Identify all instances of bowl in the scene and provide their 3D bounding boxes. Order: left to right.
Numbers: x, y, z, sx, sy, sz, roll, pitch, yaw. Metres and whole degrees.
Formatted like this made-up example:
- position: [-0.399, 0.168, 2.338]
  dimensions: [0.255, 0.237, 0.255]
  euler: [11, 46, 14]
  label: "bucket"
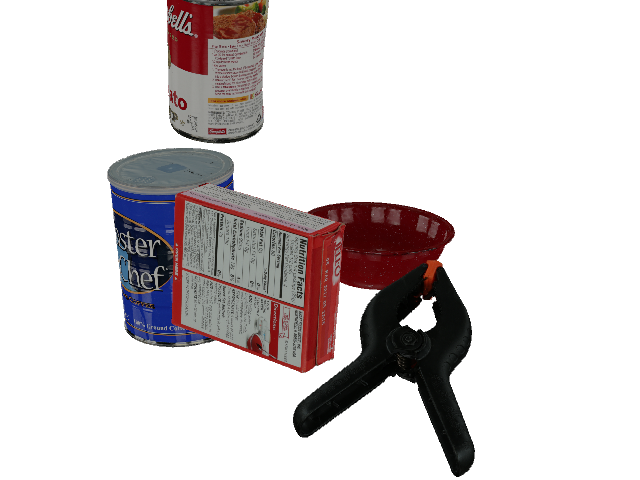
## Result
- position: [0.057, 0.009, 1.104]
  dimensions: [0.162, 0.055, 0.162]
  euler: [2, 19, -1]
  label: "bowl"

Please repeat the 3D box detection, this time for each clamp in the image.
- position: [0.050, 0.082, 0.742]
  dimensions: [0.120, 0.039, 0.171]
  euler: [10, 44, 2]
  label: "clamp"

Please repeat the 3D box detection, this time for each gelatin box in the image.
- position: [-0.032, 0.017, 0.535]
  dimensions: [0.089, 0.073, 0.030]
  euler: [16, 24, 30]
  label: "gelatin box"

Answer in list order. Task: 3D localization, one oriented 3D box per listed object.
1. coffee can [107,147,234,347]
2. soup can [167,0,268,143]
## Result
- position: [-0.120, 0.004, 0.895]
  dimensions: [0.103, 0.140, 0.103]
  euler: [-2, 22, 0]
  label: "coffee can"
- position: [-0.069, -0.126, 0.721]
  dimensions: [0.068, 0.102, 0.068]
  euler: [3, 33, -2]
  label: "soup can"
